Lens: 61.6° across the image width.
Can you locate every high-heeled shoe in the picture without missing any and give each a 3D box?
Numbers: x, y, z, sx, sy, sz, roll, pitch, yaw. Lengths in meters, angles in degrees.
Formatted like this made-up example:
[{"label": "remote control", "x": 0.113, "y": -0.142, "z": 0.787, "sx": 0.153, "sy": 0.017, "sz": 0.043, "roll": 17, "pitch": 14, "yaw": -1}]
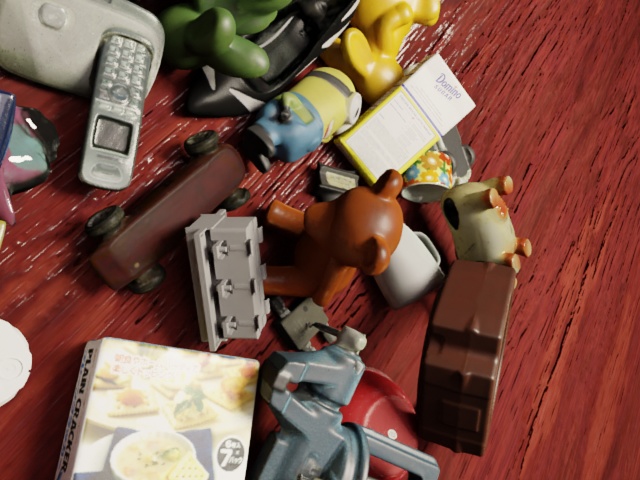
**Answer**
[{"label": "high-heeled shoe", "x": -0.044, "y": -0.226, "z": 0.621, "sx": 0.086, "sy": 0.145, "sz": 0.249, "roll": 50, "pitch": 54, "yaw": -16}]

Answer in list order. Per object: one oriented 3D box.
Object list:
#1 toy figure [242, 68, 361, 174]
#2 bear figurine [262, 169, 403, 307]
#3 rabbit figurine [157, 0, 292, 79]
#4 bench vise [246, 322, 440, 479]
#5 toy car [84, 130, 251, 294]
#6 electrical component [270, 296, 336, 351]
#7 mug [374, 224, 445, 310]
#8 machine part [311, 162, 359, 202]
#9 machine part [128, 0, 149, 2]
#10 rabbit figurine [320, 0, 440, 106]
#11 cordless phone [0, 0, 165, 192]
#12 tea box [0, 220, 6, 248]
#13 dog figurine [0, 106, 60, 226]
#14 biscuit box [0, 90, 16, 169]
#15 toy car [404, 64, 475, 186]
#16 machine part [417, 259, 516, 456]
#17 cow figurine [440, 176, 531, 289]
[{"label": "toy figure", "x": -0.021, "y": -0.154, "z": 0.663, "sx": 0.180, "sy": 0.082, "sz": 0.089, "roll": -36, "pitch": 103, "yaw": -34}, {"label": "bear figurine", "x": 0.003, "y": -0.001, "z": 0.552, "sx": 0.132, "sy": 0.196, "sz": 0.120, "roll": 13, "pitch": 72, "yaw": -6}, {"label": "rabbit figurine", "x": -0.103, "y": -0.238, "z": 0.571, "sx": 0.121, "sy": 0.170, "sz": 0.159, "roll": 27, "pitch": 28, "yaw": -55}, {"label": "bench vise", "x": 0.035, "y": 0.213, "z": 0.552, "sx": 0.240, "sy": 0.129, "sz": 0.223, "roll": 28, "pitch": 69, "yaw": -15}, {"label": "toy car", "x": -0.153, "y": -0.031, "z": 0.553, "sx": 0.202, "sy": 0.053, "sz": 0.089, "roll": -49, "pitch": 129, "yaw": -32}, {"label": "electrical component", "x": -0.021, "y": 0.096, "z": 0.639, "sx": 0.063, "sy": 0.021, "sz": 0.094, "roll": -42, "pitch": 104, "yaw": -35}, {"label": "mug", "x": 0.113, "y": 0.021, "z": 0.720, "sx": 0.109, "sy": 0.081, "sz": 0.107, "roll": -33, "pitch": 91, "yaw": -31}, {"label": "machine part", "x": 0.026, "y": -0.030, "z": 0.695, "sx": 0.084, "sy": 0.039, "sz": 0.139, "roll": 7, "pitch": 73, "yaw": -43}, {"label": "machine part", "x": -0.174, "y": -0.318, "z": 0.496, "sx": 0.056, "sy": 0.179, "sz": 0.179, "roll": -3, "pitch": 78, "yaw": -80}, {"label": "rabbit figurine", "x": 0.084, "y": -0.269, "z": 0.750, "sx": 0.162, "sy": 0.122, "sz": 0.173, "roll": -8, "pitch": 103, "yaw": -34}, {"label": "cordless phone", "x": -0.233, "y": -0.143, "z": 0.505, "sx": 0.146, "sy": 0.089, "sz": 0.184, "roll": 11, "pitch": 77, "yaw": -34}, {"label": "tea box", "x": -0.331, "y": 0.006, "z": 0.386, "sx": 0.169, "sy": 0.098, "sz": 0.068, "roll": 15, "pitch": 71, "yaw": -34}, {"label": "dog figurine", "x": -0.322, "y": -0.093, "z": 0.413, "sx": 0.191, "sy": 0.108, "sz": 0.219, "roll": -35, "pitch": 103, "yaw": -37}, {"label": "biscuit box", "x": -0.302, "y": -0.093, "z": 0.327, "sx": 0.202, "sy": 0.063, "sz": 0.059, "roll": 15, "pitch": 91, "yaw": -30}, {"label": "toy car", "x": 0.182, "y": -0.175, "z": 0.832, "sx": 0.073, "sy": 0.056, "sz": 0.201, "roll": -24, "pitch": 96, "yaw": -44}, {"label": "machine part", "x": 0.184, "y": 0.142, "z": 0.672, "sx": 0.201, "sy": 0.087, "sz": 0.200, "roll": -52, "pitch": 144, "yaw": -48}, {"label": "cow figurine", "x": 0.223, "y": 0.011, "z": 0.757, "sx": 0.085, "sy": 0.127, "sz": 0.194, "roll": -38, "pitch": 115, "yaw": -36}]
